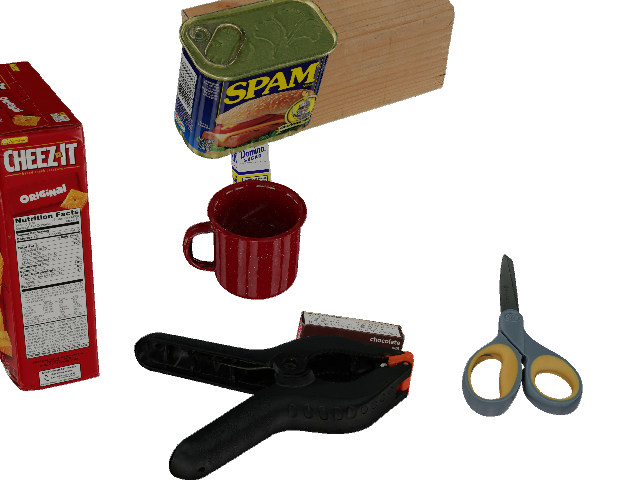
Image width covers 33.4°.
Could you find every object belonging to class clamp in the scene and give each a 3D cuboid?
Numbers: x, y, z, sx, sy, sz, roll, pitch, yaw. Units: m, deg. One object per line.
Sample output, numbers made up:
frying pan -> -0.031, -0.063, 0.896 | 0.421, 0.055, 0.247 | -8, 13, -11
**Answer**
clamp -> -0.023, 0.094, 0.633 | 0.171, 0.039, 0.120 | -2, 37, -10

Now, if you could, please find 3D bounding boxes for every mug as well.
mug -> -0.073, 0.003, 1.016 | 0.117, 0.081, 0.093 | -8, 41, -14

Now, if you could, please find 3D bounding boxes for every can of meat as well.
can of meat -> -0.047, -0.108, 0.718 | 0.102, 0.057, 0.084 | -19, -29, -25

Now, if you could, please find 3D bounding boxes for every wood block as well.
wood block -> -0.002, -0.159, 0.895 | 0.205, 0.090, 0.091 | -19, -37, -18

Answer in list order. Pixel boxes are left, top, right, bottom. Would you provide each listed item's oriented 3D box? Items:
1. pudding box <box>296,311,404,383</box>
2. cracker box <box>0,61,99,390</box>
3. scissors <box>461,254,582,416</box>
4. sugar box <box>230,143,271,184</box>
pudding box -> 0.027, 0.129, 1.150 | 0.113, 0.090, 0.039 | 7, 23, -8
cracker box -> -0.235, -0.014, 0.840 | 0.072, 0.214, 0.164 | -11, 29, -25
scissors -> 0.167, 0.074, 0.837 | 0.096, 0.016, 0.201 | 14, 35, 17
sugar box -> -0.084, -0.057, 1.314 | 0.048, 0.176, 0.093 | -10, 25, -7
